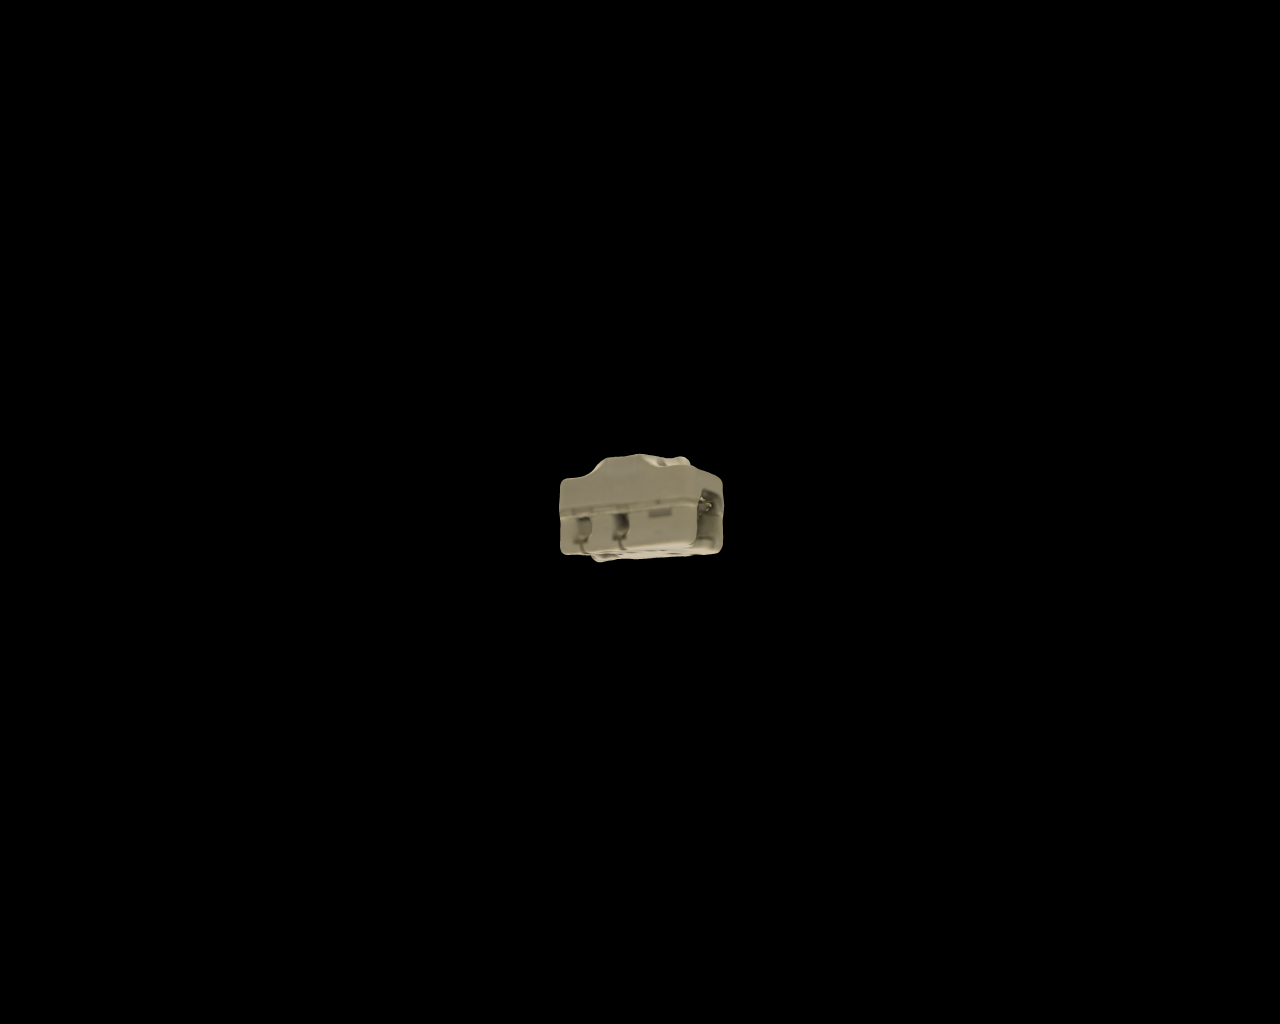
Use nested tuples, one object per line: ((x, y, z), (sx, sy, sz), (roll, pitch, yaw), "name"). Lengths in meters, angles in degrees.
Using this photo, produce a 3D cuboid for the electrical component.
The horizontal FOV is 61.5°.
((0.001, -0.003, 0.650), (0.089, 0.055, 0.050), (-5, -11, 28), "electrical component")
